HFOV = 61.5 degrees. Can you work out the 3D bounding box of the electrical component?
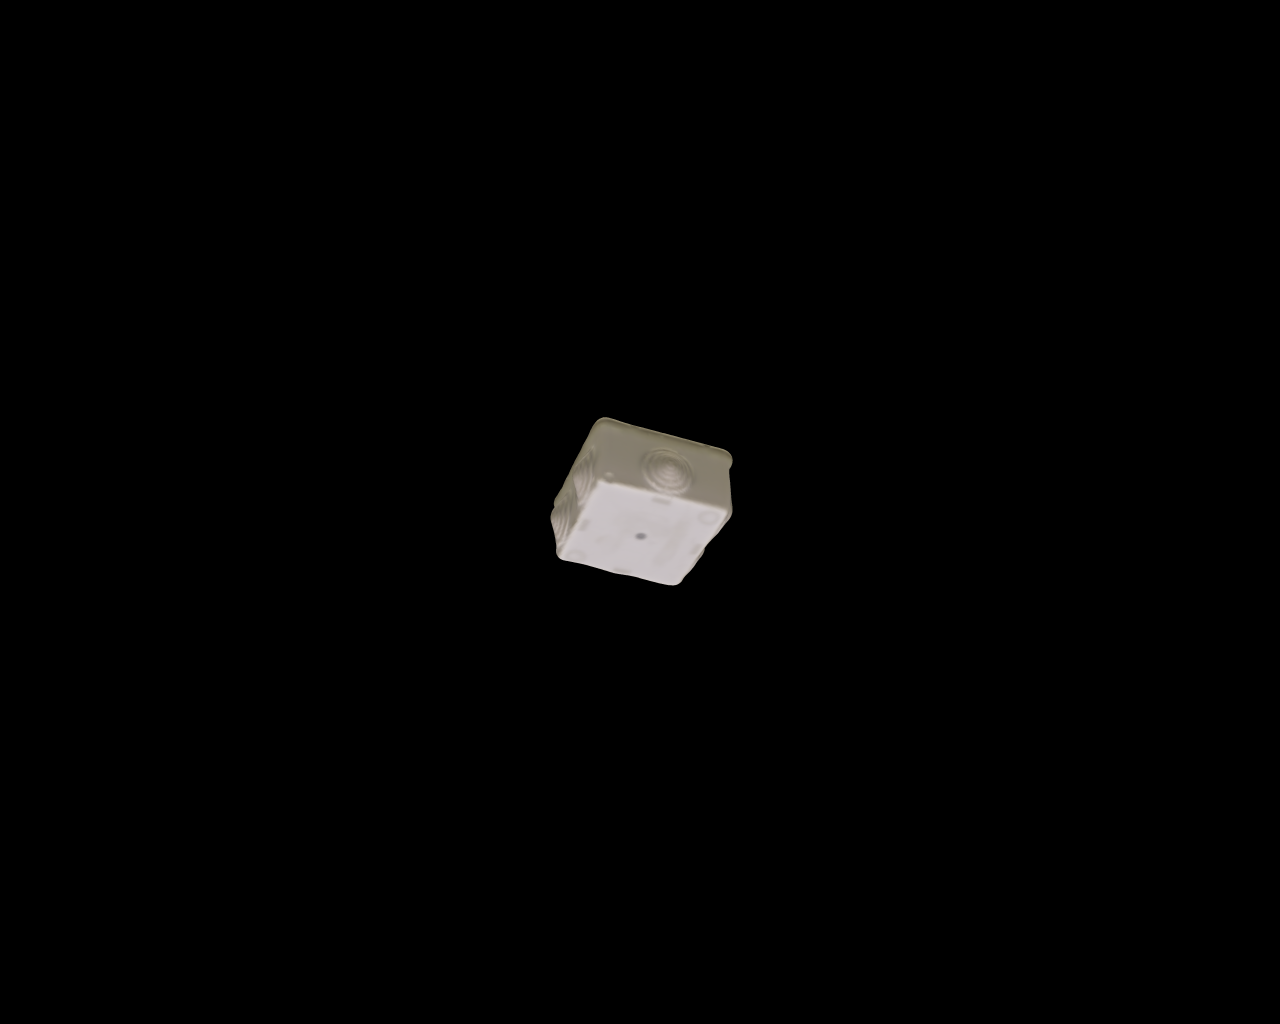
[{"bbox_3d":[0.001,-0.003,0.650,0.100,0.048,0.099,14,-42,-16],"label":"electrical component"}]
